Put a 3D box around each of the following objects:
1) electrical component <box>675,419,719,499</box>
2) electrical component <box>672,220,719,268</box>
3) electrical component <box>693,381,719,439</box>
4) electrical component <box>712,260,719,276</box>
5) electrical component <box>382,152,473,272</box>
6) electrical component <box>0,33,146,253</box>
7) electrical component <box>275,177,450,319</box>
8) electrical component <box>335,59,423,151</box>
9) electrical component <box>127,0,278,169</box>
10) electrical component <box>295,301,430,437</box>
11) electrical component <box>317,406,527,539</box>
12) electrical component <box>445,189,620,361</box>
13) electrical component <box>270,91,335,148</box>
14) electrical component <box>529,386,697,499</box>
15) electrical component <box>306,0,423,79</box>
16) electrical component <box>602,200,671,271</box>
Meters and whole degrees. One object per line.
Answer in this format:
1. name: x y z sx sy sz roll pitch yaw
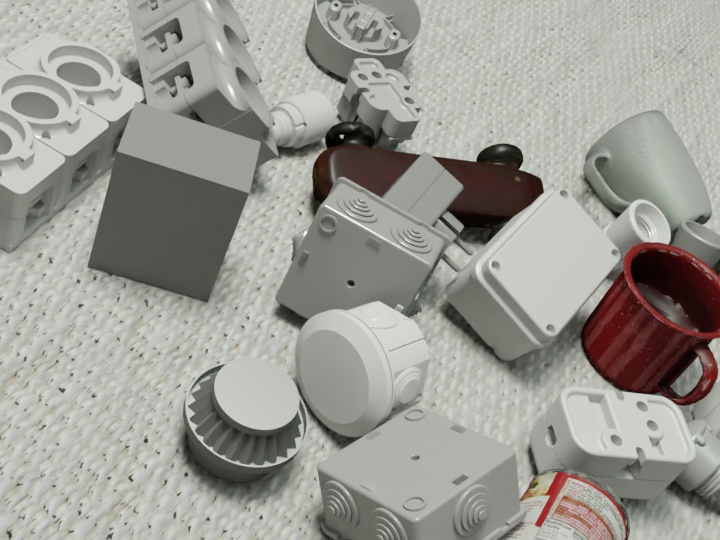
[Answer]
1. electrical component: 0.242 0.139 0.753 0.062 0.048 0.048 45 44 9
2. electrical component: 0.269 -0.003 0.890 0.044 0.065 0.044 21 24 -10
3. electrical component: 0.289 0.127 0.786 0.066 0.047 0.076 17 43 -11
4. electrical component: 0.332 0.019 0.914 0.077 0.047 0.065 26 42 -1
5. electrical component: 0.048 -0.031 0.773 0.077 0.047 0.065 43 57 -3
6. electrical component: -0.224 -0.094 0.732 0.089 0.061 0.150 31 42 4
7. electrical component: 0.000 0.000 0.727 0.100 0.099 0.048 30 29 2
8. electrical component: 0.012 -0.127 0.888 0.058 0.057 0.078 -9 53 -35
9. electrical component: -0.116 -0.149 0.809 0.089 0.062 0.150 48 19 -50
10. electrical component: 0.001 0.061 0.681 0.051 0.080 0.080 -16 57 -44
11. electrical component: 0.034 0.127 0.620 0.100 0.048 0.100 -26 30 -35
12. electrical component: 0.129 0.002 0.791 0.078 0.057 0.113 49 56 -2
13. electrical component: -0.055 -0.116 0.856 0.040 0.040 0.078 45 45 19
14. electrical component: 0.166 0.119 0.721 0.095 0.059 0.053 8 45 -20
15. electrical component: 0.002 -0.217 0.967 0.099 0.064 0.099 14 44 -14
16. electrical component: 0.216 -0.024 0.883 0.044 0.065 0.044 17 57 -27
